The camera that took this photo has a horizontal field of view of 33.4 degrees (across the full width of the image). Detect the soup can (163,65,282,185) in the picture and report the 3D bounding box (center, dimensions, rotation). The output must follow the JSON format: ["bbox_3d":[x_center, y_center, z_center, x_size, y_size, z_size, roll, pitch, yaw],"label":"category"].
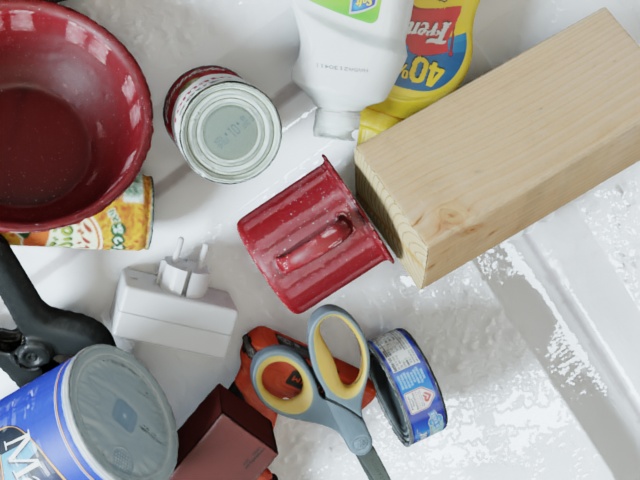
[{"bbox_3d":[-0.067,-0.079,0.717,0.068,0.102,0.068,-3,105,-13],"label":"soup can"}]

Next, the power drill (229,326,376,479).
[{"bbox_3d":[-0.034,0.174,0.814,0.184,0.057,0.188,27,96,-18],"label":"power drill"}]

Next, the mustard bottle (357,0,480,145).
[{"bbox_3d":[0.064,-0.150,0.753,0.096,0.058,0.192,17,100,-9],"label":"mustard bottle"}]

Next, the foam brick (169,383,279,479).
[{"bbox_3d":[-0.074,0.152,0.746,0.053,0.051,0.078,39,96,-17],"label":"foam brick"}]

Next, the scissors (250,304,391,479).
[{"bbox_3d":[0.008,0.144,0.778,0.096,0.016,0.202,-13,108,-7],"label":"scissors"}]

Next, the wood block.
[{"bbox_3d":[0.136,-0.063,0.754,0.206,0.090,0.091,-30,70,-9],"label":"wood block"}]

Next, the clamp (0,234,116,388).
[{"bbox_3d":[-0.212,0.074,0.748,0.120,0.039,0.171,-30,123,23],"label":"clamp"}]

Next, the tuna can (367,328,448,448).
[{"bbox_3d":[0.063,0.111,0.807,0.033,0.086,0.086,-23,108,-10],"label":"tuna can"}]

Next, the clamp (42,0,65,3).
[{"bbox_3d":[-0.242,-0.212,0.675,0.209,0.036,0.165,13,102,-18],"label":"clamp"}]

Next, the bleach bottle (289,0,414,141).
[{"bbox_3d":[0.016,-0.192,0.699,0.103,0.068,0.251,9,99,18],"label":"bleach bottle"}]

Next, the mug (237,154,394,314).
[{"bbox_3d":[-0.005,0.001,0.749,0.081,0.117,0.093,-33,98,2],"label":"mug"}]

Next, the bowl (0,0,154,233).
[{"bbox_3d":[-0.190,-0.072,0.683,0.162,0.055,0.162,5,69,-14],"label":"bowl"}]

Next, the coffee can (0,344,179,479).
[{"bbox_3d":[-0.181,0.145,0.721,0.140,0.102,0.102,-30,111,23],"label":"coffee can"}]
